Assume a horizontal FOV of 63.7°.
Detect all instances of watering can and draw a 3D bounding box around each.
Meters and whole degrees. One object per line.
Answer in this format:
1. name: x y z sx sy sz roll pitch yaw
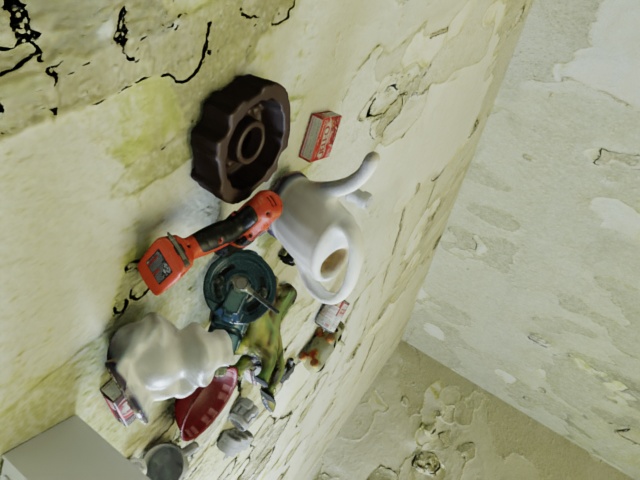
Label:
1. watering can: 0.003 -0.045 0.885 0.105 0.339 0.228 -20 48 -35

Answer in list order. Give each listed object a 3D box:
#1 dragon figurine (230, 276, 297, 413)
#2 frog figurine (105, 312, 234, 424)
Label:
1. dragon figurine: -0.100 0.213 1.145 0.122 0.247 0.401 18 -31 18
2. frog figurine: -0.211 0.161 0.730 0.161 0.136 0.122 -30 14 -26
